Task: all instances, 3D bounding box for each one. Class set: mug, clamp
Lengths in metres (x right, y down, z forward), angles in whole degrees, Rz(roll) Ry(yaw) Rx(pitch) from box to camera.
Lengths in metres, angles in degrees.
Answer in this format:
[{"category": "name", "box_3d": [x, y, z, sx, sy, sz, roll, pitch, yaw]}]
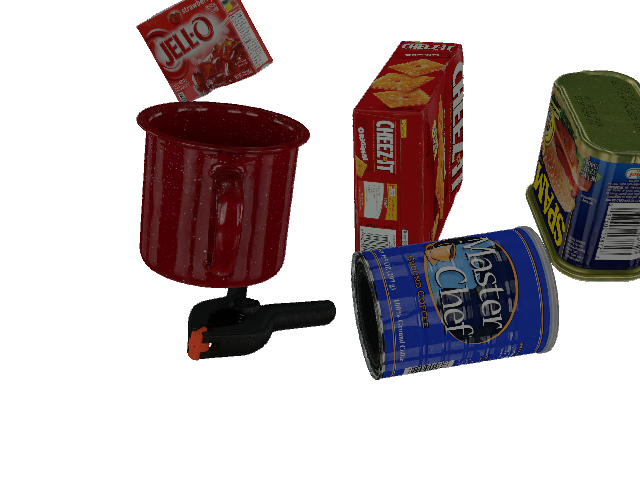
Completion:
[{"category": "mug", "box_3d": [-0.054, -0.021, 0.575, 0.093, 0.081, 0.117, 2, 21, -14]}, {"category": "clamp", "box_3d": [-0.078, 0.069, 1.033, 0.120, 0.039, 0.171, 19, 21, 35]}]

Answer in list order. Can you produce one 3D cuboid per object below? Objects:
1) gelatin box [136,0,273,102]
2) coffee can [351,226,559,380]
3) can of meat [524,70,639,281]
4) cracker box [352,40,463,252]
[{"category": "gelatin box", "box_3d": [-0.091, -0.153, 0.832, 0.089, 0.073, 0.030, -15, 21, 39]}, {"category": "coffee can", "box_3d": [0.103, 0.049, 0.843, 0.140, 0.103, 0.103, -8, 1, -7]}, {"category": "can of meat", "box_3d": [0.161, -0.040, 0.619, 0.057, 0.084, 0.102, 1, 36, -4]}, {"category": "cracker box", "box_3d": [0.089, -0.082, 1.016, 0.072, 0.164, 0.213, 5, 27, 15]}]
